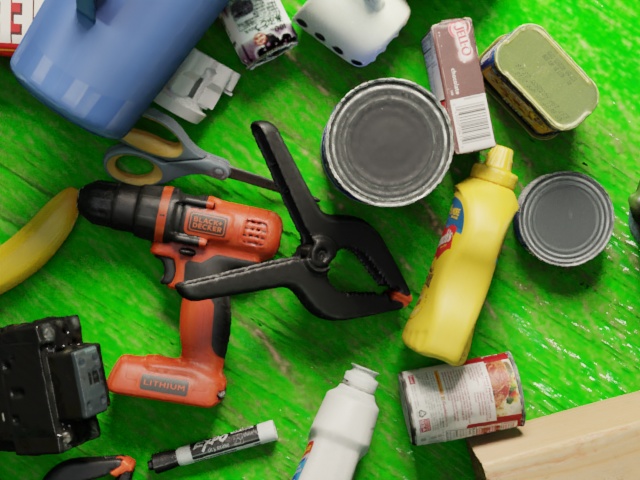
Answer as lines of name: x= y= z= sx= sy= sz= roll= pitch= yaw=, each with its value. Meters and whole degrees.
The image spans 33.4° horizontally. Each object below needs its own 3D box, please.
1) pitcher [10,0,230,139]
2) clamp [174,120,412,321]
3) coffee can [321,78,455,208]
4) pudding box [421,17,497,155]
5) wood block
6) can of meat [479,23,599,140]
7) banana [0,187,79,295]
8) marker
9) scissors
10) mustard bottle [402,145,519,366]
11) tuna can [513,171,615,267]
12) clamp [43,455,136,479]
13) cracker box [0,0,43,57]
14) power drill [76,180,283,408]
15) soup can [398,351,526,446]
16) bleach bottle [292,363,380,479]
pitcher: x=-0.138 y=-0.204 z=0.829 sx=0.149 sy=0.145 sz=0.243 roll=30 pitch=99 yaw=-38
clamp: x=-0.006 y=0.001 z=0.928 sx=0.209 sy=0.036 sz=0.164 roll=20 pitch=86 yaw=-24
coffee can: x=0.053 y=-0.079 z=0.904 sx=0.103 sy=0.140 sz=0.103 roll=0 pitch=93 yaw=-1
pudding box: x=0.119 y=-0.131 z=0.928 sx=0.039 sy=0.090 sz=0.113 roll=-10 pitch=94 yaw=1
wood block: x=0.245 y=0.201 z=0.946 sx=0.206 sy=0.091 sz=0.090 roll=-15 pitch=94 yaw=-1
can of meat: x=0.189 y=-0.138 z=0.932 sx=0.057 sy=0.084 sz=0.102 roll=-45 pitch=92 yaw=1
banana: x=-0.297 y=0.017 z=0.955 sx=0.198 sy=0.037 sz=0.069 roll=-21 pitch=93 yaw=0
marker: x=-0.099 y=0.190 z=0.976 sx=0.121 sy=0.020 sz=0.020 roll=-16 pitch=93 yaw=0
scissors: x=-0.107 y=-0.056 z=0.959 sx=0.201 sy=0.016 sz=0.096 roll=30 pitch=131 yaw=-23
mustard bottle: x=0.129 y=0.010 z=0.931 sx=0.058 sy=0.096 sz=0.191 roll=19 pitch=92 yaw=-1
tuna can: x=0.219 y=-0.020 z=0.963 sx=0.086 sy=0.034 sz=0.086 roll=0 pitch=93 yaw=-1
clamp: x=-0.246 y=0.248 z=0.967 sx=0.120 sy=0.039 sz=0.171 roll=43 pitch=87 yaw=-8
cracker box: x=-0.263 y=-0.264 z=0.904 sx=0.164 sy=0.072 sz=0.214 roll=3 pitch=105 yaw=-1
power drill: x=-0.137 y=0.047 z=0.948 sx=0.184 sy=0.057 sz=0.188 roll=11 pitch=93 yaw=-2
soup can: x=0.125 y=0.142 z=0.952 sx=0.102 sy=0.068 sz=0.068 roll=-11 pitch=93 yaw=0
bleach bottle: x=-0.004 y=0.232 z=0.949 sx=0.068 sy=0.102 sz=0.251 roll=21 pitch=85 yaw=2
